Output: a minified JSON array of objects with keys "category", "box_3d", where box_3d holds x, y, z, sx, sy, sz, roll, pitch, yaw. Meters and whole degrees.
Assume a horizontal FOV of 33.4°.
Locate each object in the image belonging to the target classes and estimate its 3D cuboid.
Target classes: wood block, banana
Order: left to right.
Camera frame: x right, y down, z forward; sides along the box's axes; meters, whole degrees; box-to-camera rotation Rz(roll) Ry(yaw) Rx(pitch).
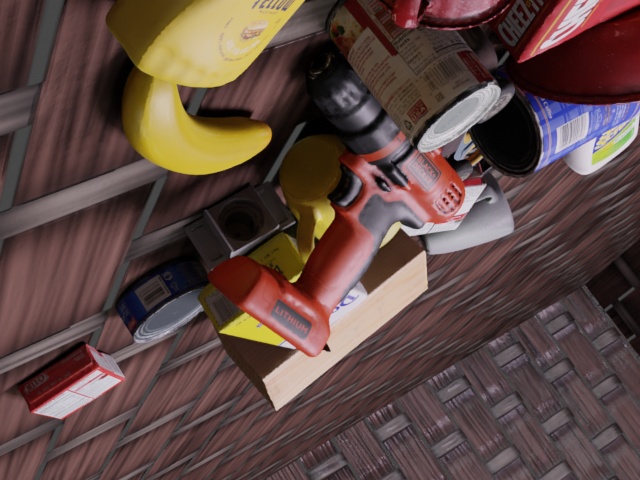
[{"category":"banana","box_3d":[-0.078,-0.070,0.655,0.069,0.037,0.197,-35,166,3]},{"category":"wood block","box_3d":[0.002,0.065,1.088,0.206,0.091,0.090,-38,153,-13]}]

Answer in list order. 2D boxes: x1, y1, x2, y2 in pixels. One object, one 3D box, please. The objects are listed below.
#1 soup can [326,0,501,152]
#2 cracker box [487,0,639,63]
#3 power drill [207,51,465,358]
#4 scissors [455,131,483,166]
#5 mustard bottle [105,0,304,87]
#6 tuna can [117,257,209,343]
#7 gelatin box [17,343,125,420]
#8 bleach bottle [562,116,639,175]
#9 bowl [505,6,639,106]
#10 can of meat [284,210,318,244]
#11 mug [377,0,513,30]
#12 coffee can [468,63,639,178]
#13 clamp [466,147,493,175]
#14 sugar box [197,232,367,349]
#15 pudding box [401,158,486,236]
[{"category":"soup can","box_3d":[0.060,-0.116,0.685,0.068,0.102,0.068,-32,165,-10]},{"category":"cracker box","box_3d":[0.234,-0.229,0.766,0.213,0.072,0.164,-28,165,-23]},{"category":"power drill","box_3d":[0.007,-0.020,0.768,0.187,0.057,0.184,-50,131,-2]},{"category":"scissors","box_3d":[0.112,-0.072,1.022,0.201,0.016,0.096,-37,149,-29]},{"category":"mustard bottle","box_3d":[-0.012,-0.153,0.494,0.192,0.058,0.096,-43,165,28]},{"category":"tuna can","box_3d":[-0.133,0.052,0.930,0.086,0.034,0.086,-32,165,-10]},{"category":"gelatin box","box_3d":[-0.228,0.131,0.983,0.073,0.030,0.089,-33,165,-3]},{"category":"bleach bottle","box_3d":[0.324,-0.152,1.242,0.102,0.068,0.250,-37,163,5]},{"category":"bowl","box_3d":[0.233,-0.170,0.879,0.161,0.162,0.055,-28,127,-26]},{"category":"can of meat","box_3d":[-0.007,0.001,1.005,0.102,0.057,0.083,-38,163,9]},{"category":"mug","box_3d":[0.064,-0.162,0.553,0.117,0.093,0.081,-61,171,-25]},{"category":"coffee can","box_3d":[0.218,-0.131,0.987,0.140,0.103,0.103,-28,164,-24]},{"category":"clamp","box_3d":[0.204,-0.113,1.147,0.171,0.039,0.120,-34,168,-4]},{"category":"sugar box","box_3d":[-0.027,0.050,0.935,0.093,0.048,0.176,-36,158,11]},{"category":"pudding box","box_3d":[0.114,-0.043,1.123,0.090,0.039,0.114,-8,156,-14]}]
